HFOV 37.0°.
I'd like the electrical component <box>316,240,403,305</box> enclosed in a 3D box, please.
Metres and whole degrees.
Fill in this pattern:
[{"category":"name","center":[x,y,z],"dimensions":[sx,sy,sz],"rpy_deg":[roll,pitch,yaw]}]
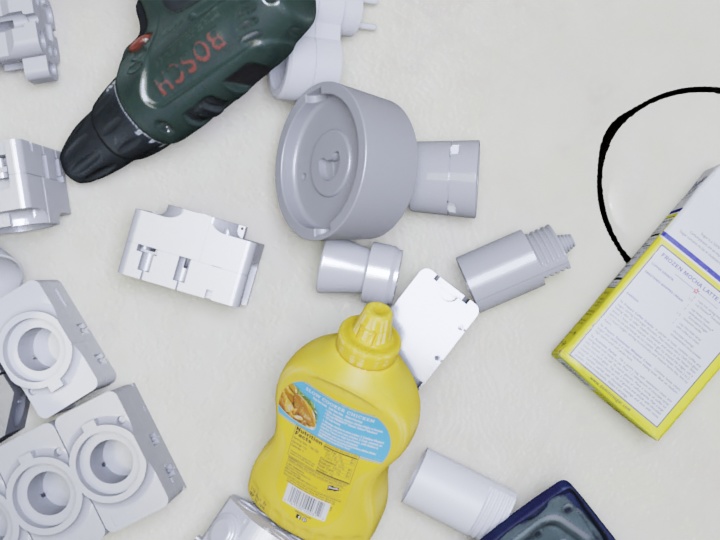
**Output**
[{"category":"electrical component","center":[0.000,0.000,0.769],"dimensions":[0.055,0.045,0.045],"rpy_deg":[12,91,3]}]

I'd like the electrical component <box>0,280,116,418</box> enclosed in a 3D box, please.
[{"category":"electrical component","center":[-0.226,0.056,0.777],"dimensions":[0.050,0.056,0.089],"rpy_deg":[-32,88,3]}]

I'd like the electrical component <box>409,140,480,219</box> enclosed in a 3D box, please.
[{"category":"electrical component","center":[0.060,-0.065,0.761],"dimensions":[0.047,0.055,0.055],"rpy_deg":[3,90,7]}]

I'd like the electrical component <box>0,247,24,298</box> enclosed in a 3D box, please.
[{"category":"electrical component","center":[-0.300,0.009,0.763],"dimensions":[0.064,0.099,0.099],"rpy_deg":[43,92,9]}]

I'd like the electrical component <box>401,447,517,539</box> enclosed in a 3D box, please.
[{"category":"electrical component","center":[0.075,0.164,0.765],"dimensions":[0.081,0.043,0.043],"rpy_deg":[26,91,3]}]

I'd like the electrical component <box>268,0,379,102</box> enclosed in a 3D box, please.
[{"category":"electrical component","center":[-0.021,-0.187,0.769],"dimensions":[0.074,0.052,0.138],"rpy_deg":[3,91,-22]}]

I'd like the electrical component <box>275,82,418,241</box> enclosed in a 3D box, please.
[{"category":"electrical component","center":[-0.005,-0.072,0.743],"dimensions":[0.060,0.108,0.108],"rpy_deg":[4,90,-37]}]

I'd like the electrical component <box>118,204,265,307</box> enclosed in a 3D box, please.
[{"category":"electrical component","center":[-0.119,-0.013,0.773],"dimensions":[0.089,0.050,0.055],"rpy_deg":[16,91,3]}]

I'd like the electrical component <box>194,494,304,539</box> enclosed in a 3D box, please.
[{"category":"electrical component","center":[-0.075,0.199,0.757],"dimensions":[0.080,0.080,0.051],"rpy_deg":[34,86,3]}]

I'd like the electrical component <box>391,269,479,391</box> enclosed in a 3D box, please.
[{"category":"electrical component","center":[0.038,0.047,0.761],"dimensions":[0.050,0.056,0.089],"rpy_deg":[38,92,3]}]

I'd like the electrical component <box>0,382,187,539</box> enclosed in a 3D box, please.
[{"category":"electrical component","center":[-0.216,0.156,0.773],"dimensions":[0.150,0.062,0.089],"rpy_deg":[-27,88,3]}]

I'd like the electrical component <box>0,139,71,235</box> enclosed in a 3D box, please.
[{"category":"electrical component","center":[-0.245,-0.056,0.762],"dimensions":[0.050,0.089,0.055],"rpy_deg":[-9,89,3]}]

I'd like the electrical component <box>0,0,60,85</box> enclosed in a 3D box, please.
[{"category":"electrical component","center":[-0.256,-0.172,0.779],"dimensions":[0.057,0.058,0.078],"rpy_deg":[-9,89,1]}]

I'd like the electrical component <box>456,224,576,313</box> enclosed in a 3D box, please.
[{"category":"electrical component","center":[0.114,-0.005,0.763],"dimensions":[0.081,0.043,0.043],"rpy_deg":[-24,88,3]}]
